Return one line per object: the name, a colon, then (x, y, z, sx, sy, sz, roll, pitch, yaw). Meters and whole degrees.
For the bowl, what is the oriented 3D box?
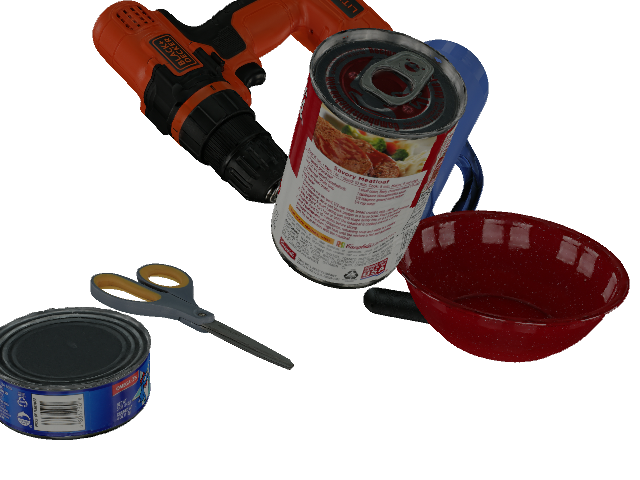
bowl: (0.128, 0.037, 0.743, 0.162, 0.055, 0.162, 3, 27, -2)

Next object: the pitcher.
pitcher: (0.105, -0.111, 1.149, 0.145, 0.149, 0.242, 6, 37, 26)

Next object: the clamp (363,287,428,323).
clamp: (0.140, 0.063, 1.016, 0.172, 0.039, 0.120, 21, 35, 26)

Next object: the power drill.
power drill: (-0.037, -0.120, 0.747, 0.187, 0.184, 0.057, -30, -22, -36)

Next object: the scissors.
scissors: (-0.097, 0.058, 0.893, 0.202, 0.016, 0.096, 16, 23, 18)

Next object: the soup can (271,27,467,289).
soup can: (0.019, -0.034, 0.481, 0.068, 0.068, 0.102, 0, -41, -16)

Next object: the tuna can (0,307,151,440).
tuna can: (-0.133, 0.069, 0.566, 0.086, 0.034, 0.086, 2, 24, -1)
